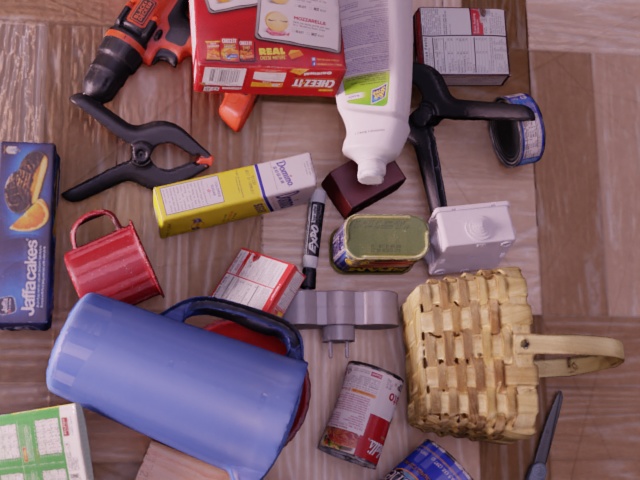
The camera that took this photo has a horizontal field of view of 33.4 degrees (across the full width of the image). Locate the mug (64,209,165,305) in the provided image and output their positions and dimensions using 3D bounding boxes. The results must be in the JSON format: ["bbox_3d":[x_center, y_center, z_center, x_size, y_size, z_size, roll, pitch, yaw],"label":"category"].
[{"bbox_3d":[-0.227,0.025,1.147,0.081,0.093,0.117,-24,101,-8],"label":"mug"}]

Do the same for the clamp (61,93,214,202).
[{"bbox_3d":[-0.209,-0.088,1.200,0.171,0.039,0.120,14,102,-11],"label":"clamp"}]

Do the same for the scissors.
[{"bbox_3d":[0.259,0.280,1.211,0.096,0.016,0.201,36,75,-2],"label":"scissors"}]

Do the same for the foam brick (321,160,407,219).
[{"bbox_3d":[0.050,-0.068,1.233,0.078,0.053,0.051,-29,84,-13],"label":"foam brick"}]

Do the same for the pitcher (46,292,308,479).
[{"bbox_3d":[-0.138,0.134,1.070,0.243,0.149,0.145,22,106,-1],"label":"pitcher"}]

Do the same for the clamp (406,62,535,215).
[{"bbox_3d":[0.135,-0.147,1.240,0.165,0.036,0.210,-44,71,16],"label":"clamp"}]

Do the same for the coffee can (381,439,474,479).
[{"bbox_3d":[0.095,0.297,1.136,0.140,0.103,0.103,-38,86,-15],"label":"coffee can"}]

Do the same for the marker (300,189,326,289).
[{"bbox_3d":[-0.008,0.002,1.226,0.020,0.020,0.121,8,77,-7],"label":"marker"}]

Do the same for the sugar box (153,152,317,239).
[{"bbox_3d":[-0.095,-0.048,1.185,0.176,0.093,0.048,-12,81,-11],"label":"sugar box"}]

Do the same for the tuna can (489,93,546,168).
[{"bbox_3d":[0.232,-0.130,1.258,0.033,0.086,0.086,-12,80,-13],"label":"tuna can"}]

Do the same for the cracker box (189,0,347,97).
[{"bbox_3d":[-0.064,-0.268,1.195,0.164,0.072,0.214,-1,68,-12],"label":"cracker box"}]

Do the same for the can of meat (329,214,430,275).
[{"bbox_3d":[0.067,0.004,1.204,0.102,0.084,0.057,0,78,-9],"label":"can of meat"}]

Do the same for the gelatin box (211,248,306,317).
[{"bbox_3d":[-0.069,0.054,1.175,0.089,0.030,0.073,17,69,41],"label":"gelatin box"}]

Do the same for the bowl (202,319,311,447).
[{"bbox_3d":[-0.086,0.161,1.161,0.162,0.055,0.162,2,78,-9],"label":"bowl"}]

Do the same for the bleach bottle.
[{"bbox_3d":[0.055,-0.181,1.215,0.103,0.068,0.251,-8,66,27],"label":"bleach bottle"}]

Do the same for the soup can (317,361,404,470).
[{"bbox_3d":[0.045,0.191,1.169,0.068,0.068,0.102,21,75,-4],"label":"soup can"}]

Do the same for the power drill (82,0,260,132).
[{"bbox_3d":[-0.157,-0.201,1.226,0.187,0.057,0.184,29,75,-2],"label":"power drill"}]

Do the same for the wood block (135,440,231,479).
[{"bbox_3d":[-0.097,0.286,1.114,0.206,0.091,0.090,22,76,-4],"label":"wood block"}]

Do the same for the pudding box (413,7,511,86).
[{"bbox_3d":[0.171,-0.235,1.296,0.113,0.039,0.090,-1,80,-7],"label":"pudding box"}]
